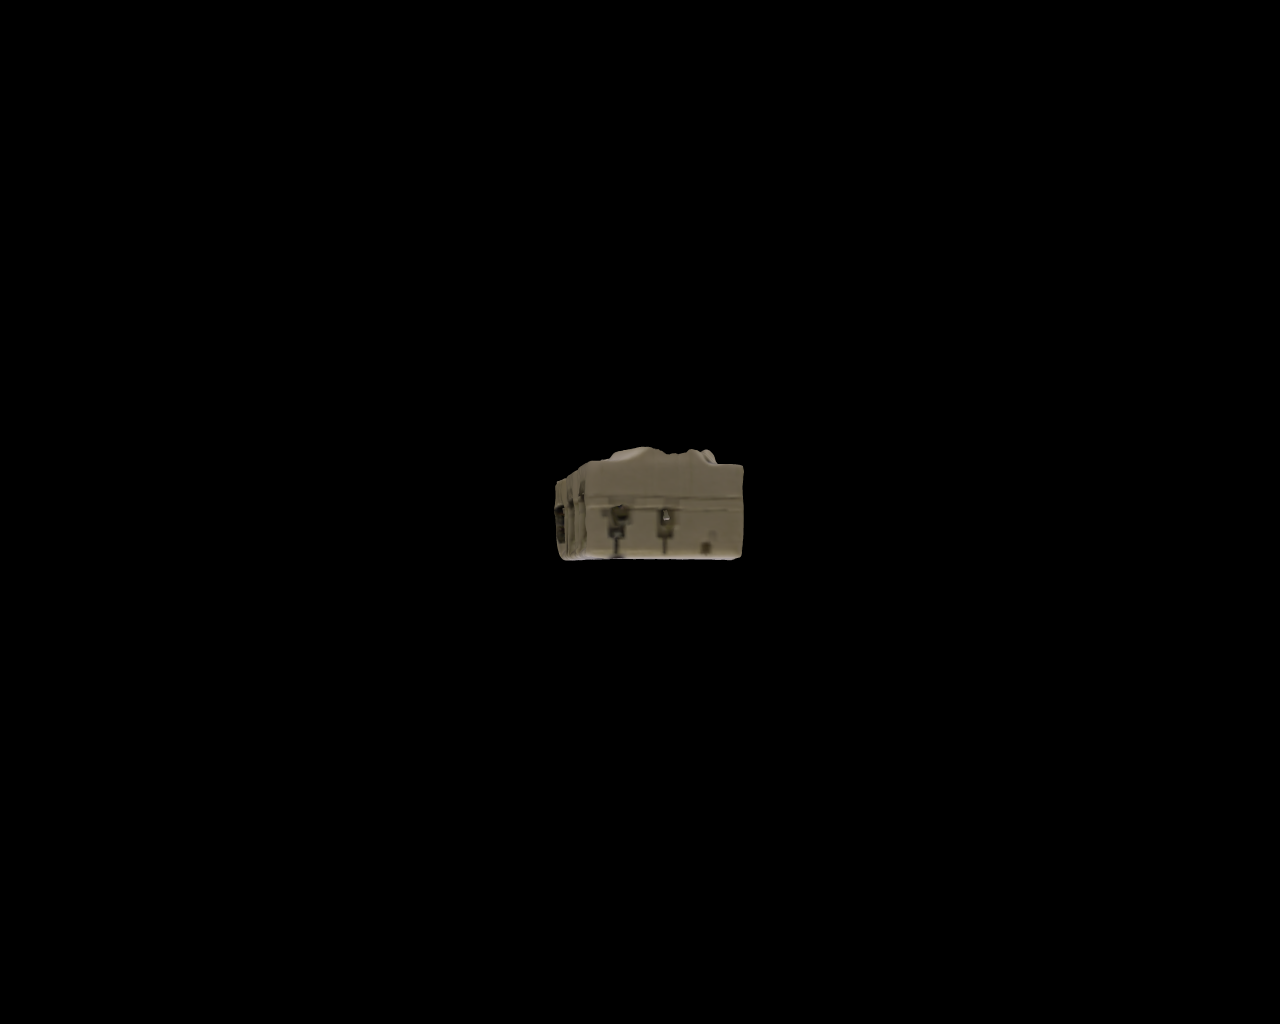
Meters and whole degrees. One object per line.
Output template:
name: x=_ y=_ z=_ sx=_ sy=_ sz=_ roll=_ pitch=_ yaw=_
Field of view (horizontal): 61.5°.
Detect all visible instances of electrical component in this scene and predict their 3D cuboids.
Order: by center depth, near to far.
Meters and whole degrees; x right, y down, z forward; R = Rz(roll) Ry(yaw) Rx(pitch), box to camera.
electrical component: x=0.001 y=-0.003 z=0.650 sx=0.089 sy=0.061 sz=0.150 roll=0 pitch=-2 yaw=-11
